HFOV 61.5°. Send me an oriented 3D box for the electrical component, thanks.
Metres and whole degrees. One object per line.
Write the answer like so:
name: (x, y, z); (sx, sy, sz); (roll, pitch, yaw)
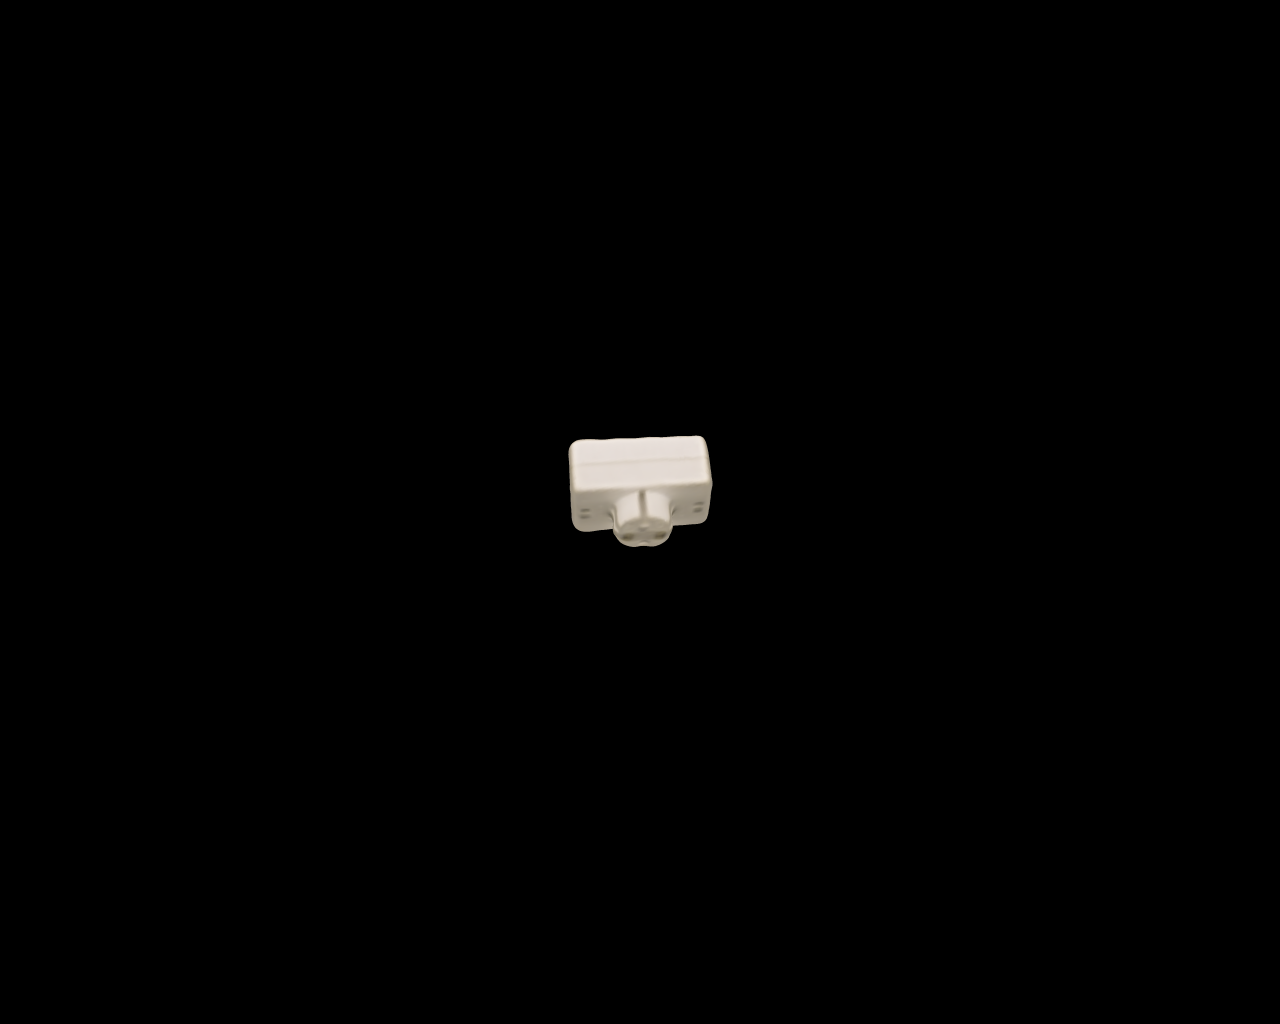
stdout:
electrical component: (0.001, -0.003, 0.650); (0.083, 0.076, 0.047); (-3, -34, -2)
